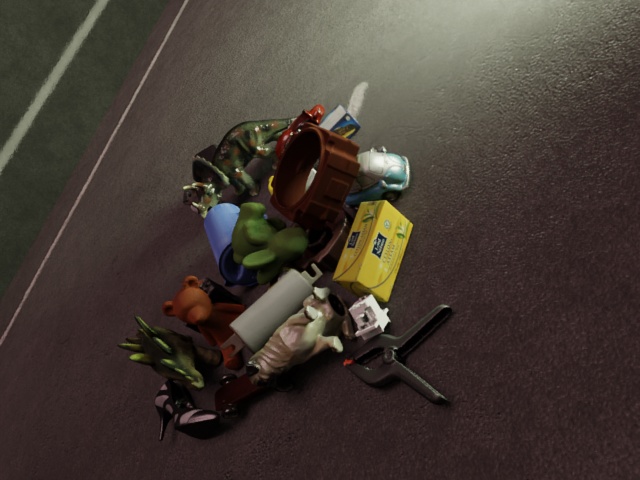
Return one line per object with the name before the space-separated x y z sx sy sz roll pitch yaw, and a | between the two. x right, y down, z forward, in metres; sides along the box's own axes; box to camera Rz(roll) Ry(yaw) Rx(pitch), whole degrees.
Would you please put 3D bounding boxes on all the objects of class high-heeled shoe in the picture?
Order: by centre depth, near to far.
high-heeled shoe | -0.280 0.350 1.161 0.249 0.086 0.145 -26 44 35

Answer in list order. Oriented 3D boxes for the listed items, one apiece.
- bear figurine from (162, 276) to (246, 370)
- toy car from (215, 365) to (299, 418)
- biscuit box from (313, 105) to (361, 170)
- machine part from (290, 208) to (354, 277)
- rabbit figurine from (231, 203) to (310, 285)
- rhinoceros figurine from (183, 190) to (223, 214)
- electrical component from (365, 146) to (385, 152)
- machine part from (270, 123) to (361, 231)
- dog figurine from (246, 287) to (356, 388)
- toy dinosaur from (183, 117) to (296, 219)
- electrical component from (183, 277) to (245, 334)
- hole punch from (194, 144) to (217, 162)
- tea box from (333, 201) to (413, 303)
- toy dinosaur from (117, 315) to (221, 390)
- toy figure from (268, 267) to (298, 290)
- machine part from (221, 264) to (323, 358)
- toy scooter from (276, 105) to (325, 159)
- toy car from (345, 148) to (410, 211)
bear figurine | -0.230 0.174 1.156 0.120 0.195 0.132 -47 39 3
toy car | -0.128 0.287 1.077 0.202 0.053 0.089 -33 48 18
biscuit box | 0.006 -0.239 1.342 0.202 0.062 0.059 -45 39 11
machine part | -0.002 -0.004 1.173 0.179 0.056 0.179 -26 45 29
rabbit figurine | -0.106 0.005 1.124 0.170 0.121 0.159 9 60 39
rhinoceros figurine | -0.349 -0.116 1.575 0.073 0.112 0.190 -54 30 -4
electrical component | 0.110 -0.174 1.217 0.094 0.021 0.063 -28 45 27
machine part | -0.017 -0.136 1.133 0.201 0.087 0.202 -65 31 11
dog figurine | -0.044 0.185 1.015 0.190 0.172 0.121 -36 84 25
toy dinosaur | -0.211 -0.240 1.463 0.404 0.192 0.131 -52 40 3
electrical component | -0.259 0.157 1.249 0.115 0.134 0.058 -53 38 -3
hole punch | -0.316 -0.221 1.657 0.142 0.092 0.115 -19 78 32
tea box | 0.102 0.021 1.013 0.068 0.098 0.169 1 64 47
toy dinosaur | -0.331 0.259 1.193 0.472 0.198 0.105 8 71 50
toy figure | -0.092 0.141 1.133 0.089 0.082 0.180 12 73 50
machine part | -0.089 0.139 1.048 0.243 0.079 0.079 -41 35 -15
toy scooter | -0.044 -0.283 1.393 0.184 0.075 0.135 -52 11 -7
toy car | 0.103 -0.135 1.130 0.162 0.102 0.109 -18 48 34
